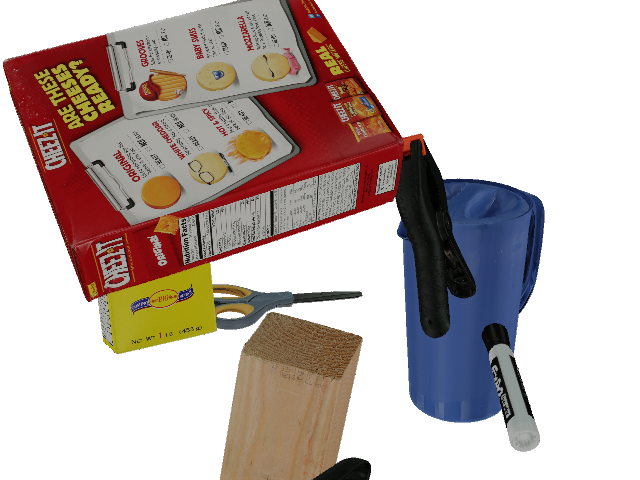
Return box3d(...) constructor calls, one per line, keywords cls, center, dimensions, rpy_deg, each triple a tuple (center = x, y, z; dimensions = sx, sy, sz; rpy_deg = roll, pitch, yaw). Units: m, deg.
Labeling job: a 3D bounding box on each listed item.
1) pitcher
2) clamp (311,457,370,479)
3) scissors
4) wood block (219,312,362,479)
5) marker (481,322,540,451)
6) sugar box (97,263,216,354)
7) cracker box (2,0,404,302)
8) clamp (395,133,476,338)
box3d(cls="pitcher", center=(0.158, 0.062, 1.129), dimensions=(0.149, 0.243, 0.145), rpy_deg=(3, 24, 9))
box3d(cls="clamp", center=(-0.051, 0.194, 0.635), dimensions=(0.210, 0.036, 0.164), rpy_deg=(-4, 28, 1))
box3d(cls="scissors", center=(-0.047, 0.075, 1.198), dimensions=(0.201, 0.016, 0.096), rpy_deg=(4, 25, -7))
box3d(cls="wood block", center=(-0.032, 0.181, 0.951), dimensions=(0.090, 0.206, 0.090), rpy_deg=(15, 23, 9))
box3d(cls="marker", center=(0.126, 0.094, 0.717), dimensions=(0.020, 0.020, 0.121), rpy_deg=(0, 31, -2))
box3d(cls="sugar box", center=(-0.142, -0.003, 0.884), dimensions=(0.093, 0.176, 0.048), rpy_deg=(-12, 19, -25))
box3d(cls="cracker box", center=(-0.077, -0.069, 0.695), dimensions=(0.213, 0.164, 0.072), rpy_deg=(-19, -34, -14))
box3d(cls="clamp", center=(0.093, -0.003, 0.921), dimensions=(0.039, 0.171, 0.120), rpy_deg=(-15, 18, 19))
